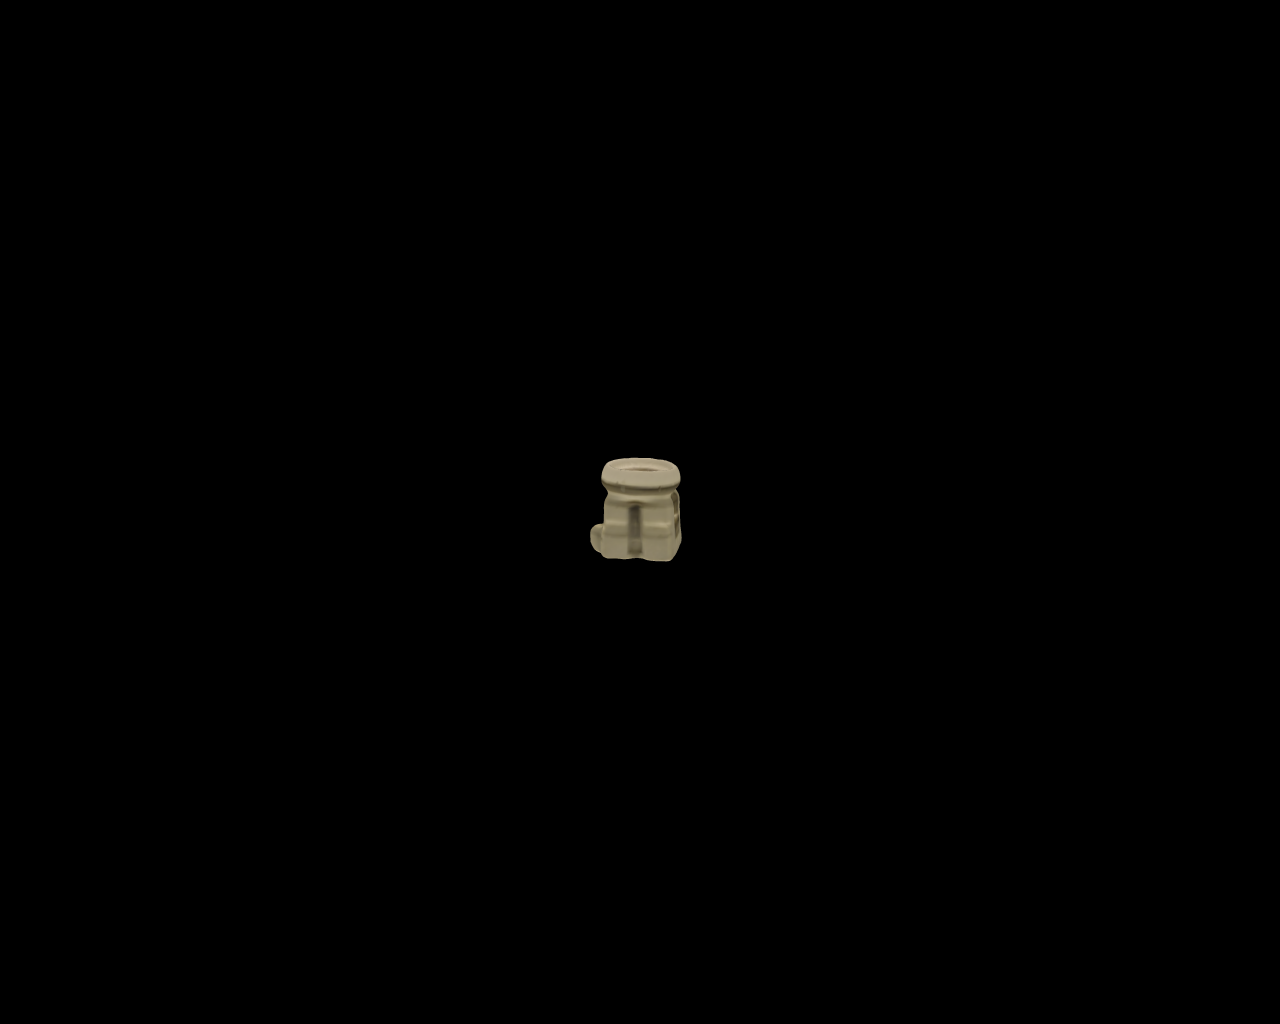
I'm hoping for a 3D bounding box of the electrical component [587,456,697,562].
[{"bbox_3d":[0.001,-0.003,0.650,0.066,0.055,0.048,3,16,9],"label":"electrical component"}]
